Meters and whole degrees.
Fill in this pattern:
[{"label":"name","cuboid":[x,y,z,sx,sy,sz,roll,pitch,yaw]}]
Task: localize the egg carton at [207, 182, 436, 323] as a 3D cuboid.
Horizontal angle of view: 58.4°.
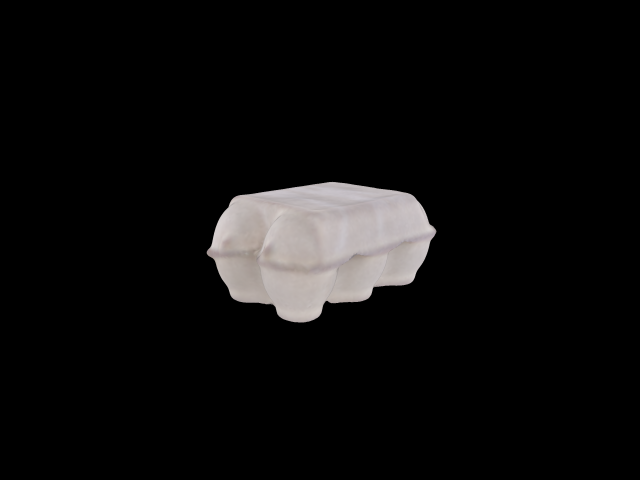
[{"label":"egg carton","cuboid":[0.004,0.001,0.400,0.107,0.069,0.151,14,20,42]}]
